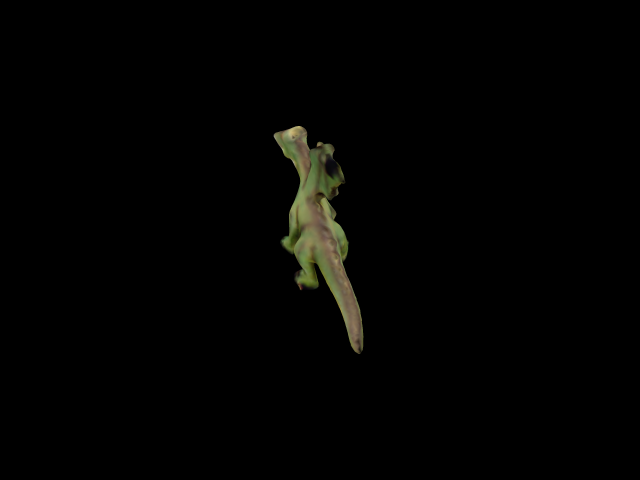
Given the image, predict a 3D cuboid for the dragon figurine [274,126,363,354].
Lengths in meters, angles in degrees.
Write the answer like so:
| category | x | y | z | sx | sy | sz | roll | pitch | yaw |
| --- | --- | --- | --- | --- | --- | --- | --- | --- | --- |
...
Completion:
| category | x | y | z | sx | sy | sz | roll | pitch | yaw |
| --- | --- | --- | --- | --- | --- | --- | --- | --- | --- |
| dragon figurine | 0.003 | -0.043 | 0.850 | 0.122 | 0.237 | 0.419 | -15 | 48 | -14 |
